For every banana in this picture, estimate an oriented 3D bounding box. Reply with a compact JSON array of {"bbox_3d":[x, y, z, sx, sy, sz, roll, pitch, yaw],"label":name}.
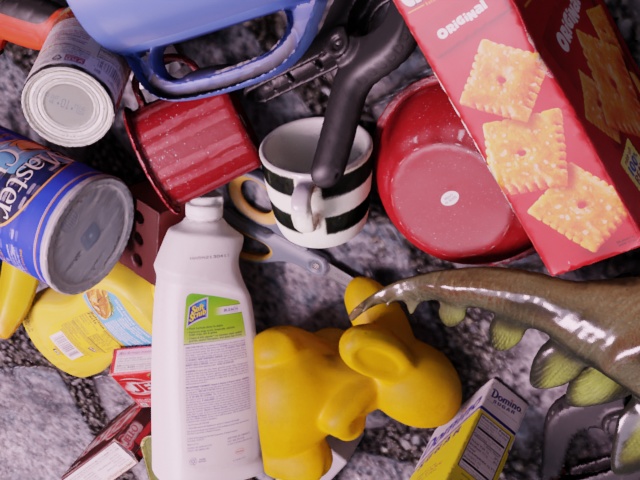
[{"bbox_3d":[-0.285,-0.010,0.985,0.037,0.069,0.198,11,112,46],"label":"banana"}]

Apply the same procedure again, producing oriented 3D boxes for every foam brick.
[{"bbox_3d":[-0.138,-0.010,0.921,0.053,0.051,0.078,30,129,30],"label":"foam brick"}]

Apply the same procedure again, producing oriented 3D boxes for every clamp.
[{"bbox_3d":[0.023,-0.122,0.750,0.172,0.039,0.120,-45,61,25],"label":"clamp"},{"bbox_3d":[0.234,0.130,0.832,0.164,0.036,0.210,43,124,0],"label":"clamp"}]

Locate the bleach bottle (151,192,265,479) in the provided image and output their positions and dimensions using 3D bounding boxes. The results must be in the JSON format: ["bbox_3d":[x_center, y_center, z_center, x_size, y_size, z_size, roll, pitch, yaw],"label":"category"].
[{"bbox_3d":[-0.093,0.083,0.909,0.068,0.102,0.251,22,113,53],"label":"bleach bottle"}]

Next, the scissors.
[{"bbox_3d":[-0.006,0.001,0.890,0.202,0.016,0.096,18,125,16],"label":"scissors"}]

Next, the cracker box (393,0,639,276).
[{"bbox_3d":[0.137,-0.111,0.657,0.072,0.164,0.213,-22,107,33],"label":"cracker box"}]

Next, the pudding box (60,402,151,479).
[{"bbox_3d":[-0.197,0.201,1.060,0.039,0.090,0.114,45,129,-5],"label":"pudding box"}]

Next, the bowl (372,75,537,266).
[{"bbox_3d":[0.104,-0.040,0.786,0.162,0.055,0.162,12,123,20],"label":"bowl"}]

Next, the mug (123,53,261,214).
[{"bbox_3d":[-0.101,-0.089,0.828,0.081,0.093,0.117,-25,102,4],"label":"mug"}]

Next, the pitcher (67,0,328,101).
[{"bbox_3d":[-0.047,-0.200,0.721,0.243,0.145,0.149,-7,141,27],"label":"pitcher"}]

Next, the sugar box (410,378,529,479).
[{"bbox_3d":[0.103,0.194,0.849,0.048,0.176,0.093,38,128,-1],"label":"sugar box"}]

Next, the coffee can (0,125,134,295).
[{"bbox_3d":[-0.239,-0.029,0.879,0.140,0.102,0.103,24,127,24],"label":"coffee can"}]

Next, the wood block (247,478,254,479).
[{"bbox_3d":[-0.028,0.347,1.063,0.206,0.090,0.091,38,128,1],"label":"wood block"}]

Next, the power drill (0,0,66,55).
[{"bbox_3d":[-0.265,-0.158,0.901,0.188,0.057,0.185,25,130,11],"label":"power drill"}]

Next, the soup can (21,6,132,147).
[{"bbox_3d":[-0.174,-0.123,0.783,0.068,0.102,0.068,1,127,1],"label":"soup can"}]

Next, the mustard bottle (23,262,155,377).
[{"bbox_3d":[-0.186,0.067,0.993,0.192,0.058,0.096,-21,116,35],"label":"mustard bottle"}]

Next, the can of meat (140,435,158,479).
[{"bbox_3d":[-0.121,0.206,1.028,0.058,0.083,0.102,5,120,24],"label":"can of meat"}]

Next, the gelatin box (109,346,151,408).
[{"bbox_3d":[-0.141,0.127,0.994,0.089,0.030,0.073,-7,146,13],"label":"gelatin box"}]
